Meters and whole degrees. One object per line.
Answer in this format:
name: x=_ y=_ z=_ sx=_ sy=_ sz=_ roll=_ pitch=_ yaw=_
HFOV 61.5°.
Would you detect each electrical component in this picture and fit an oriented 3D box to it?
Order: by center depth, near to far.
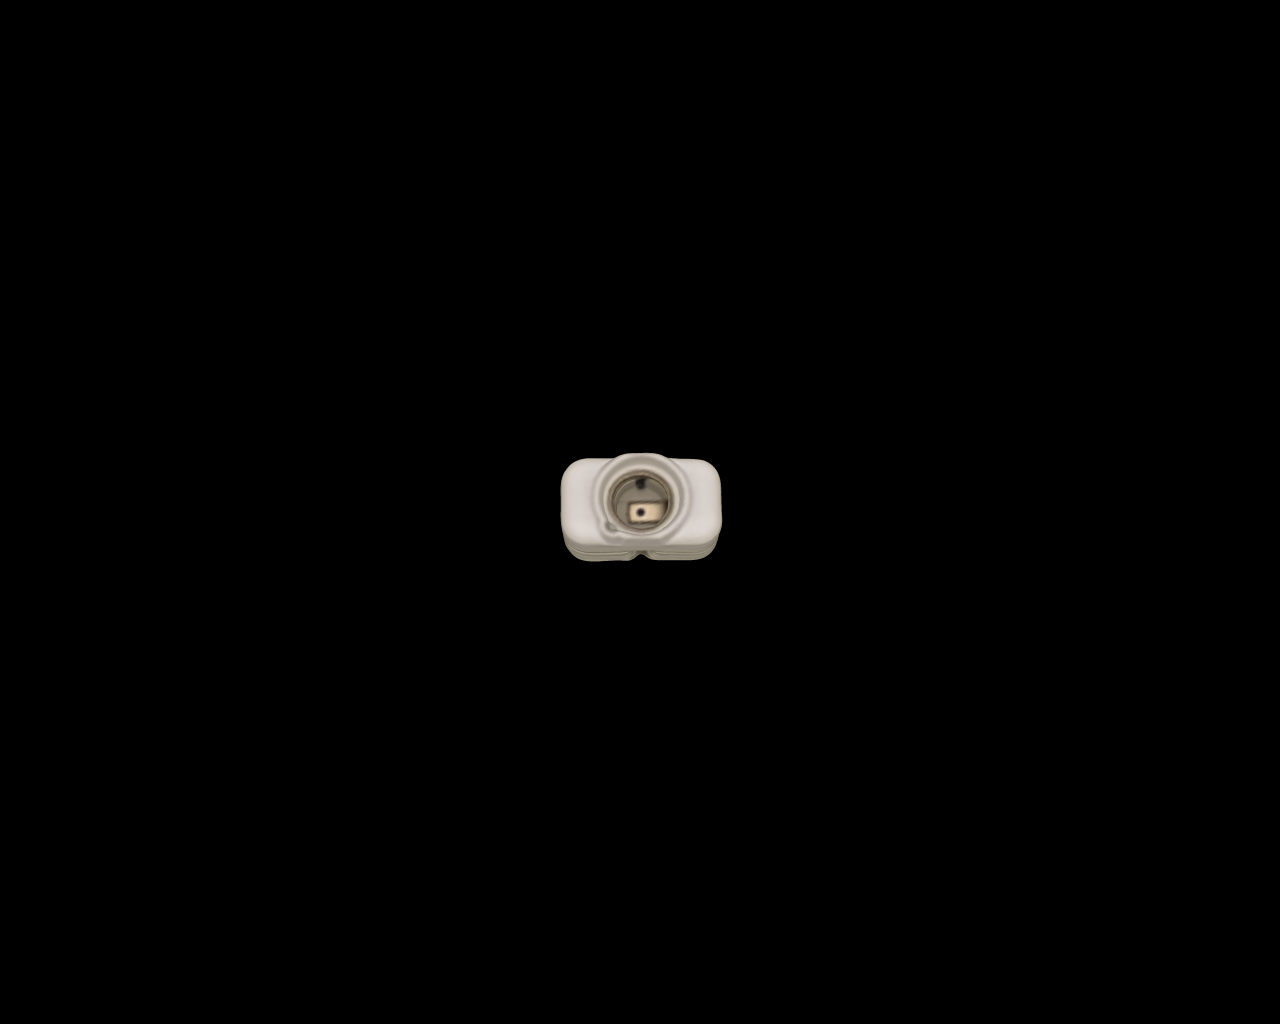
electrical component: x=0.001 y=-0.003 z=0.650 sx=0.095 sy=0.054 sz=0.059 roll=0 pitch=-13 yaw=0
